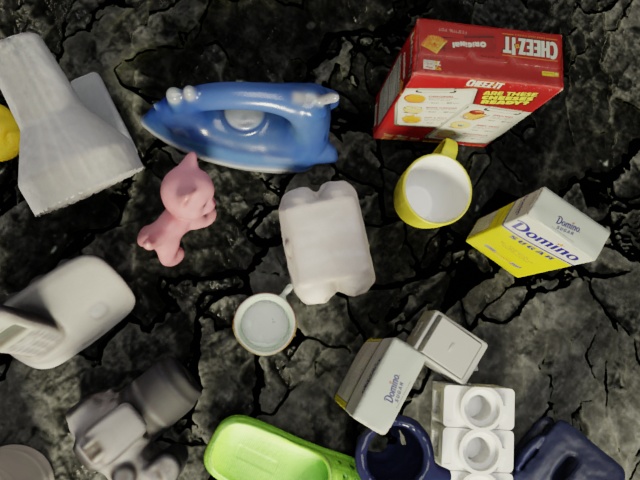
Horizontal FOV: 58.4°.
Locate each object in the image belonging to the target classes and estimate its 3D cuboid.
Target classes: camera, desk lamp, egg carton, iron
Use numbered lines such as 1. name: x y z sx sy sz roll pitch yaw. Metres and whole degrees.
1. camera: -0.196 0.213 0.656 0.137 0.100 0.143 -40 88 -10
2. desk lamp: -0.279 -0.119 0.636 0.118 0.213 0.203 -27 86 -9
3. egg carton: 0.007 0.003 0.725 0.107 0.069 0.150 -12 83 -8
4. iron: -0.099 -0.157 0.699 0.258 0.141 0.119 2 82 -6

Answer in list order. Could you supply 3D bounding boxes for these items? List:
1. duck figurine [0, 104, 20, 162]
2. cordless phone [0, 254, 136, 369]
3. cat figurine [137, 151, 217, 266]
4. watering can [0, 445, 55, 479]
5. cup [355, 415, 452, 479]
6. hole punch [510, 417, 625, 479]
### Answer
1. duck figurine: -0.415 -0.140 0.688 0.104 0.086 0.077 19 80 -3
2. cordless phone: -0.293 0.075 0.621 0.148 0.185 0.094 -40 88 -10
3. cat figurine: -0.170 -0.037 0.686 0.067 0.117 0.128 35 80 0
4. watering can: -0.359 0.274 0.581 0.173 0.194 0.101 37 80 0
5. cup: 0.093 0.255 0.686 0.118 0.095 0.092 22 80 -3
6. hole punch: 0.297 0.289 0.707 0.101 0.091 0.109 44 80 1
